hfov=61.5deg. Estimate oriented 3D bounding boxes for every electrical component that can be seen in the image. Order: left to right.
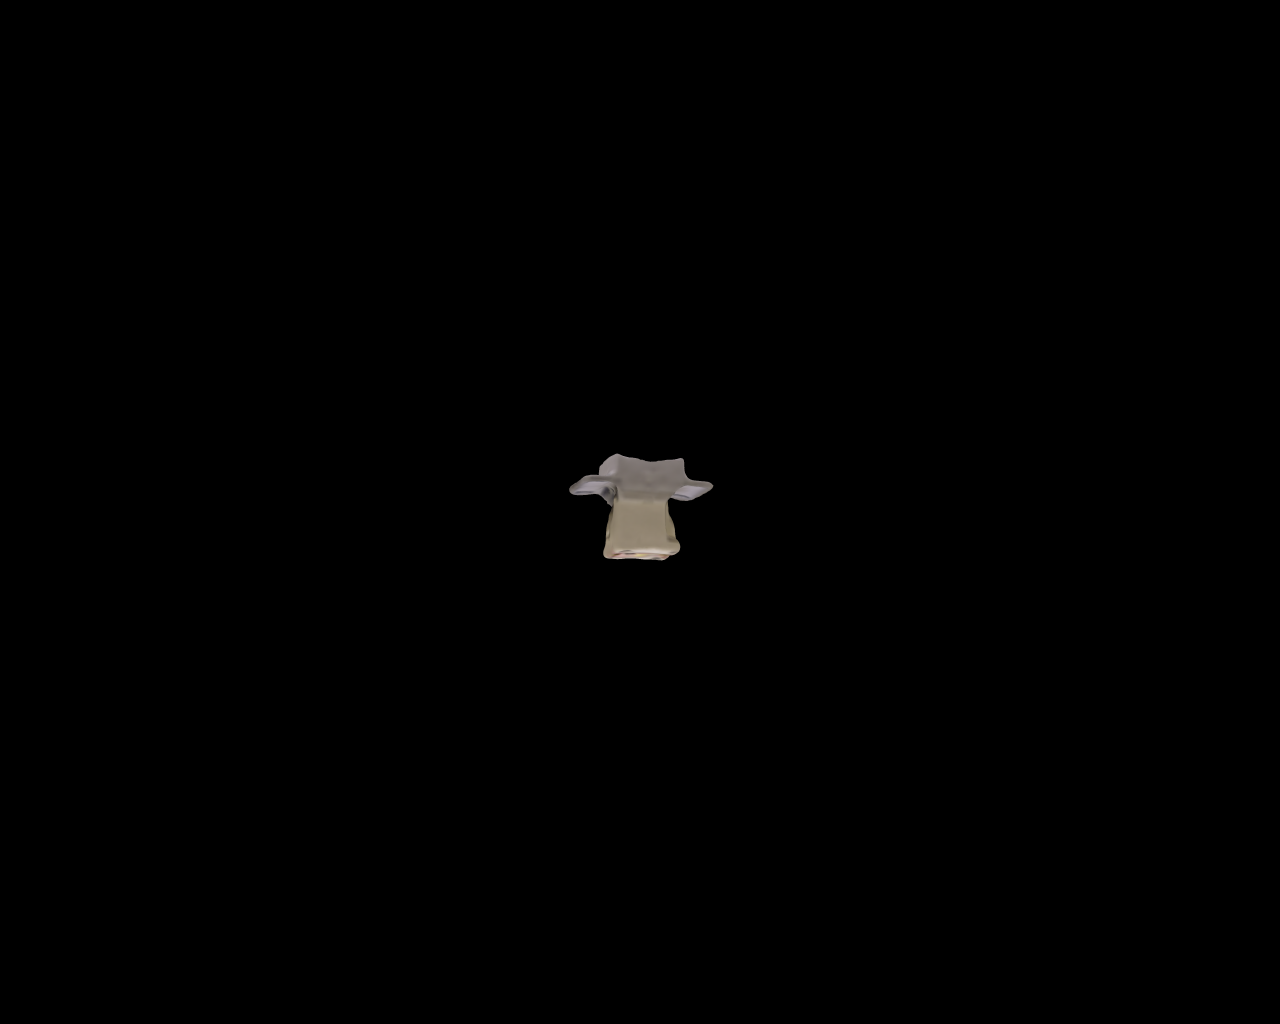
[{"bbox_3d":[0.001,-0.003,0.650,0.081,0.064,0.042,3,-11,-16],"label":"electrical component"}]
